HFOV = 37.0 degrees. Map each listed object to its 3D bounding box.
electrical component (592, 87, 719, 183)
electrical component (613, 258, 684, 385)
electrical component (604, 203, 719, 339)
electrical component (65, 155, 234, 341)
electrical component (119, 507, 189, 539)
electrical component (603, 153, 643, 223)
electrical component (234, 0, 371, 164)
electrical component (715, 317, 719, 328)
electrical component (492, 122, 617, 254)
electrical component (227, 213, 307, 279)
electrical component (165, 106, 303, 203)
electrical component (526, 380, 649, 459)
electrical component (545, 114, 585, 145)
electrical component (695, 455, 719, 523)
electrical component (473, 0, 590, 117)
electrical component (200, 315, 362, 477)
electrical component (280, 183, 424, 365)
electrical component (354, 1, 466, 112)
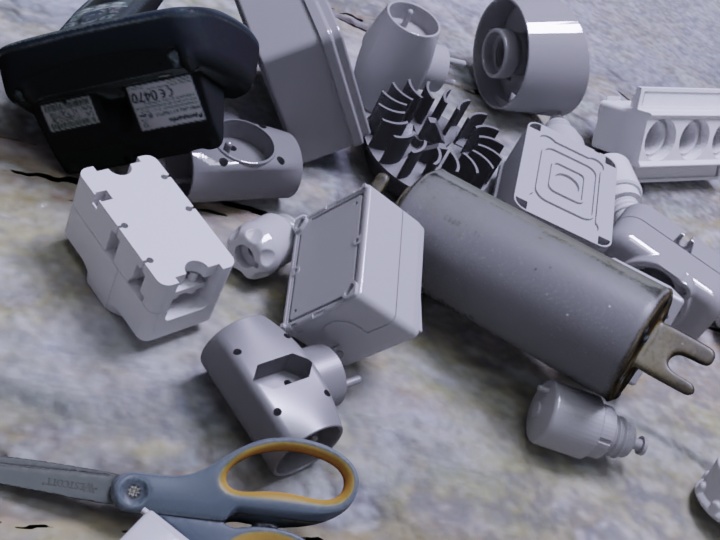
[{"bbox_3d":[0.261,-0.117,0.908,0.121,0.078,0.063,-5,23,-32],"label":"electrical component"},{"bbox_3d":[0.174,0.029,0.725,0.047,0.065,0.076,27,12,-3],"label":"electrical component"},{"bbox_3d":[0.215,0.005,0.774,0.095,0.053,0.059,36,42,8],"label":"electrical component"},{"bbox_3d":[-0.120,-0.010,0.601,0.050,0.055,0.089,-19,60,-41],"label":"electrical component"},{"bbox_3d":[-0.093,0.153,0.449,0.061,0.061,0.096,36,42,8],"label":"electrical component"},{"bbox_3d":[0.200,-0.056,0.836,0.040,0.040,0.078,9,45,-22],"label":"electrical component"},{"bbox_3d":[-0.043,-0.149,0.738,0.056,0.108,0.108,-21,54,-1],"label":"electrical component"},{"bbox_3d":[0.280,0.036,0.794,0.035,0.035,0.061,23,44,-7],"label":"electrical component"},{"bbox_3d":[0.136,-0.044,0.776,0.078,0.057,0.113,25,41,-5],"label":"electrical component"},{"bbox_3d":[-0.052,-0.019,0.664,0.035,0.035,0.061,41,40,14],"label":"electrical component"},{"bbox_3d":[-0.088,-0.080,0.697,0.077,0.044,0.079,-5,51,-33],"label":"electrical component"},{"bbox_3d":[0.138,0.095,0.651,0.078,0.040,0.040,20,42,-11],"label":"electrical component"},{"bbox_3d":[0.158,-0.096,0.854,0.040,0.040,0.078,19,42,-11],"label":"electrical component"},{"bbox_3d":[0.238,0.126,0.656,0.048,0.062,0.048,17,27,-9],"label":"electrical component"},{"bbox_3d":[0.137,-0.175,0.880,0.064,0.099,0.099,-3,50,-23],"label":"electrical component"},{"bbox_3d":[-0.034,0.063,0.585,0.079,0.043,0.077,-16,58,-39],"label":"electrical component"},{"bbox_3d":[0.000,0.000,0.634,0.061,0.062,0.096,35,46,-35],"label":"electrical component"},{"bbox_3d":[0.042,-0.158,0.822,0.079,0.077,0.044,7,45,-23],"label":"electrical component"}]
